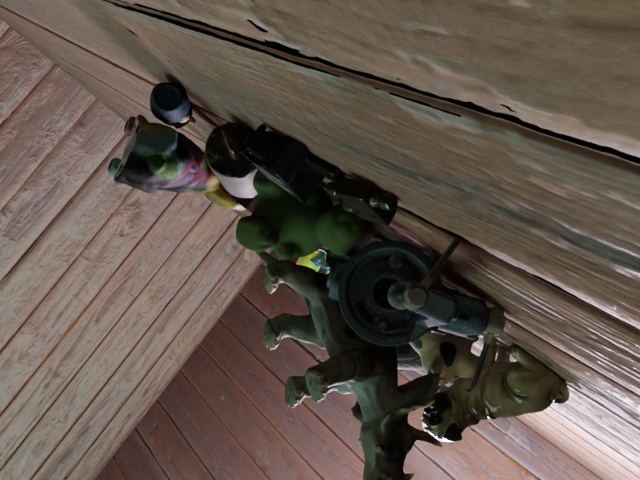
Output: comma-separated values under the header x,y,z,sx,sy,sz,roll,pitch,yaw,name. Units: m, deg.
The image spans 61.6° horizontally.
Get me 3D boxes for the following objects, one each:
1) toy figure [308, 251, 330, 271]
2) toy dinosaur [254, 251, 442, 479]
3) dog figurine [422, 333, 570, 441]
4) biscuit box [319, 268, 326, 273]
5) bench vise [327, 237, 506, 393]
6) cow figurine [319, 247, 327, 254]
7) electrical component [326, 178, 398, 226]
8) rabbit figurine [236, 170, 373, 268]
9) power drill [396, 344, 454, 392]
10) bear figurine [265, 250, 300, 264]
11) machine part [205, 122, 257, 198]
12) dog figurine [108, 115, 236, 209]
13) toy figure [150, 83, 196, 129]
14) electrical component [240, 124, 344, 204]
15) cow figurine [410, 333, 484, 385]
x,y,z,sx,sy,sz,roll,pitch,yaw,name
-0.003,-0.003,0.959,0.180,0.089,0.082,30,163,-14,toy figure
0.032,0.127,0.737,0.192,0.131,0.405,1,-134,-27,toy dinosaur
0.269,0.260,0.843,0.121,0.190,0.172,40,172,-28,dog figurine
0.040,0.065,1.250,0.059,0.062,0.203,7,-175,-18,biscuit box
0.114,0.073,0.604,0.224,0.129,0.240,27,175,5,bench vise
-0.019,-0.032,0.855,0.167,0.068,0.098,37,175,5,cow figurine
0.050,-0.039,0.570,0.094,0.021,0.063,18,164,45,electrical component
-0.003,-0.012,0.719,0.170,0.121,0.159,14,166,36,rabbit figurine
0.184,0.231,0.999,0.207,0.086,0.232,37,149,-20,power drill
-0.102,-0.026,1.168,0.120,0.132,0.196,43,167,-31,bear figurine
-0.119,-0.111,0.790,0.079,0.079,0.243,37,174,0,machine part
-0.213,-0.115,0.870,0.219,0.108,0.192,17,-176,-31,dog figurine
-0.228,-0.205,0.829,0.154,0.058,0.064,-165,60,-80,toy figure
-0.028,-0.081,0.626,0.119,0.048,0.074,36,175,31,electrical component
0.157,0.130,0.796,0.195,0.127,0.085,38,178,21,cow figurine
